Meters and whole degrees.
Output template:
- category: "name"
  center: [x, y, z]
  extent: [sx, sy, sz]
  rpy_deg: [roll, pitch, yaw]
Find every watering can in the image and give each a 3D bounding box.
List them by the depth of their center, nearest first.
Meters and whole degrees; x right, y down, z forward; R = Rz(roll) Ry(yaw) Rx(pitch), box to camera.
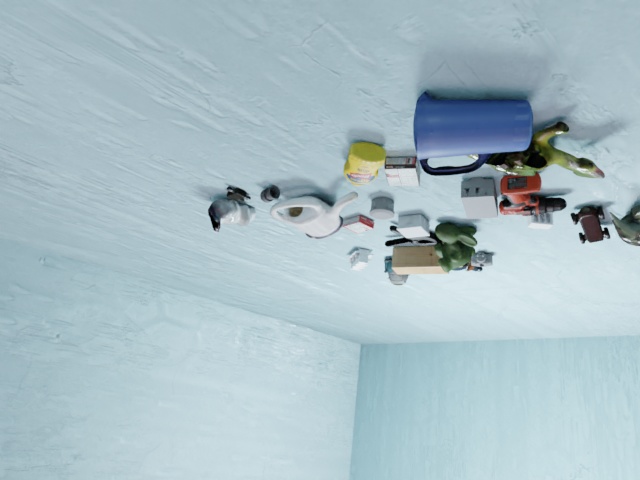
- category: "watering can"
  center: [0.005, -0.085, 1.680]
  extent: [0.346, 0.106, 0.221]
  rpy_deg: [-5, 157, 31]

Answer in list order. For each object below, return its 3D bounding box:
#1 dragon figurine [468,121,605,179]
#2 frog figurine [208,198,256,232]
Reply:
- category: "dragon figurine"
  center: [0.469, -0.194, 1.258]
  extent: [0.411, 0.123, 0.240]
  rpy_deg: [8, 170, 23]
- category: "frog figurine"
  center: [-0.305, -0.098, 1.803]
  extent: [0.161, 0.124, 0.134]
  rpy_deg: [-24, 159, -22]
